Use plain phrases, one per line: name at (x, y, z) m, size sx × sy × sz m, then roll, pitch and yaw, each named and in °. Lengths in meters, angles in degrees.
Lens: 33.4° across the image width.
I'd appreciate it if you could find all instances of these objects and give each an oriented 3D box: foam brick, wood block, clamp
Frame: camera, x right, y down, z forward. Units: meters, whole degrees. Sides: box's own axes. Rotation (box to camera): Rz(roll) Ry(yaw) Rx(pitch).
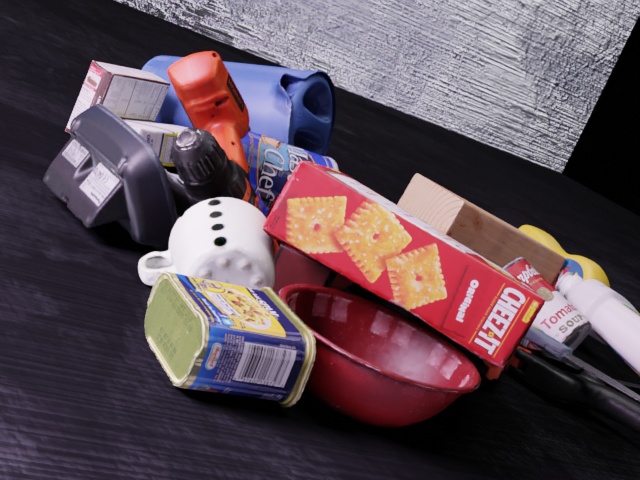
foam brick at (-0.015, 0.031, 0.964) m, size 0.051 × 0.053 × 0.078 m, roll 25°, pitch 14°, yaw 6°
wood block at (0.182, 0.010, 1.260) m, size 0.205 × 0.090 × 0.091 m, roll 24°, pitch 10°, yaw -41°
clamp at (0.120, 0.081, 1.039) m, size 0.164 × 0.036 × 0.210 m, roll 19°, pitch 9°, yaw -14°
clamp at (0.263, 0.147, 1.022) m, size 0.171 × 0.039 × 0.120 m, roll 18°, pitch 7°, yaw -4°

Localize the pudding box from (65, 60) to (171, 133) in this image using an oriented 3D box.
pudding box at (-0.235, -0.156, 1.250) m, size 0.039 × 0.090 × 0.113 m, roll 30°, pitch 14°, yaw 23°

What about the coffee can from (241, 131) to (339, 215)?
coffee can at (-0.064, -0.060, 1.133) m, size 0.140 × 0.103 × 0.103 m, roll 18°, pitch 14°, yaw -24°

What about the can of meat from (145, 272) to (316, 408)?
can of meat at (-0.064, 0.065, 0.722) m, size 0.083 × 0.057 × 0.102 m, roll 14°, pitch 16°, yaw -31°

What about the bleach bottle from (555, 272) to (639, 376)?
bleach bottle at (0.352, 0.119, 1.132) m, size 0.251 × 0.068 × 0.102 m, roll 44°, pitch 8°, yaw 36°

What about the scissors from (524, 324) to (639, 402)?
scissors at (0.212, 0.098, 1.017) m, size 0.096 × 0.016 × 0.202 m, roll 22°, pitch 8°, yaw -31°

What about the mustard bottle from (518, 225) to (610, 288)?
mustard bottle at (0.300, 0.061, 1.315) m, size 0.058 × 0.096 × 0.192 m, roll 18°, pitch 13°, yaw -39°

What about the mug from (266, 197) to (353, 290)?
mug at (-0.007, 0.001, 1.049) m, size 0.117 × 0.093 × 0.082 m, roll -20°, pitch 41°, yaw -29°

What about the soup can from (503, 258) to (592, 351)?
soup can at (0.228, 0.077, 1.133) m, size 0.102 × 0.069 × 0.068 m, roll 47°, pitch 22°, yaw 24°

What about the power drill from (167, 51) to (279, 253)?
power drill at (-0.095, -0.081, 0.960) m, size 0.184 × 0.057 × 0.187 m, roll 67°, pitch 9°, yaw -51°

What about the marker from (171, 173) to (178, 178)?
marker at (-0.172, -0.065, 1.151) m, size 0.020 × 0.020 × 0.120 m, roll 33°, pitch 15°, yaw 36°

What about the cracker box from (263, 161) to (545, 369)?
cracker box at (0.070, 0.017, 0.879) m, size 0.214 × 0.072 × 0.164 m, roll 31°, pitch 5°, yaw 6°

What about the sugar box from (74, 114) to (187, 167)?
sugar box at (-0.192, -0.109, 1.210) m, size 0.093 × 0.048 × 0.176 m, roll 14°, pitch 10°, yaw 25°

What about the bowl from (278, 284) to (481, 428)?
bowl at (0.034, 0.092, 0.790) m, size 0.162 × 0.055 × 0.162 m, roll 23°, pitch 12°, yaw -5°

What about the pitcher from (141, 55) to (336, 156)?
pitcher at (-0.108, -0.157, 1.355) m, size 0.243 × 0.149 × 0.144 m, roll 13°, pitch 18°, yaw 24°
